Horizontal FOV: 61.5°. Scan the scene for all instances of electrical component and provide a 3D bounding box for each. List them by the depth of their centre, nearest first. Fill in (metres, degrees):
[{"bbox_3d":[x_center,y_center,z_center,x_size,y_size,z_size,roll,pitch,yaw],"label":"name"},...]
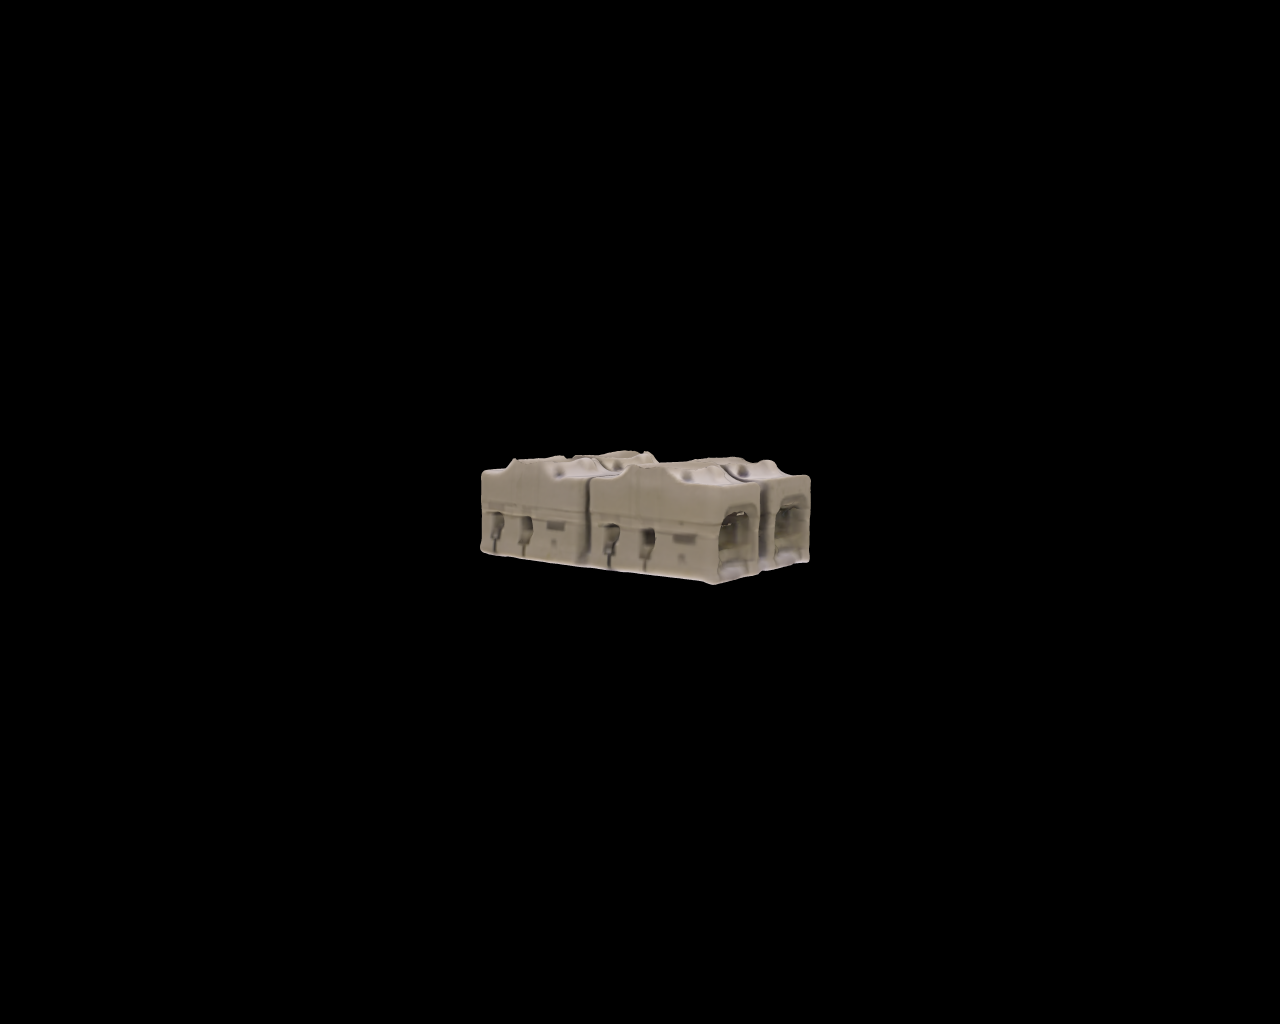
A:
[{"bbox_3d":[0.001,-0.003,0.650,0.186,0.060,0.105,5,8,40],"label":"electrical component"}]
